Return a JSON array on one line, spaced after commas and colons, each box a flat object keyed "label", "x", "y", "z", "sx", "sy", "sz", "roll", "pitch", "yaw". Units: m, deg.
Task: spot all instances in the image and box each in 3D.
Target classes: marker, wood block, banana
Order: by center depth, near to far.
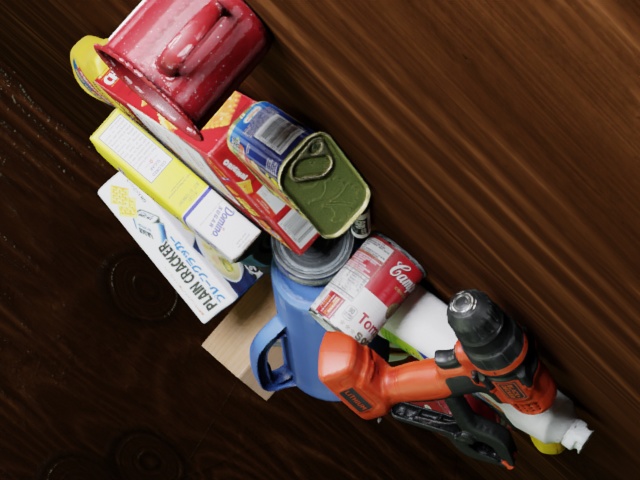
[{"label": "marker", "x": 0.037, "y": -0.022, "z": 0.961, "sx": 0.020, "sy": 0.020, "sz": 0.121, "roll": 39, "pitch": 173, "yaw": 9}, {"label": "banana", "x": 0.261, "y": 0.216, "z": 1.234, "sx": 0.070, "sy": 0.037, "sz": 0.197, "roll": 61, "pitch": -178, "yaw": 28}, {"label": "wood block", "x": -0.054, "y": 0.107, "z": 1.490, "sx": 0.090, "sy": 0.206, "sz": 0.090, "roll": 35, "pitch": 172, "yaw": 39}]

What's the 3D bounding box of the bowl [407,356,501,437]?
[{"label": "bowl", "x": 0.162, "y": 0.209, "z": 1.416, "sx": 0.162, "sy": 0.055, "sz": 0.162, "roll": 43, "pitch": 157, "yaw": 24}]

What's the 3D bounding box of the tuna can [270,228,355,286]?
[{"label": "tuna can", "x": -0.007, "y": 0.001, "z": 1.069, "sx": 0.086, "sy": 0.086, "sz": 0.034, "roll": 39, "pitch": 172, "yaw": 9}]

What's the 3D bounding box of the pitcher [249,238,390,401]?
[{"label": "pitcher", "x": 0.002, "y": 0.087, "z": 1.206, "sx": 0.145, "sy": 0.149, "sz": 0.243, "roll": 12, "pitch": 153, "yaw": 12}]

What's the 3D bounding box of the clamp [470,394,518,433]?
[{"label": "clamp", "x": 0.183, "y": 0.164, "z": 1.291, "sx": 0.209, "sy": 0.036, "sz": 0.165, "roll": 45, "pitch": 176, "yaw": -39}]

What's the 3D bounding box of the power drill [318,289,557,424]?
[{"label": "power drill", "x": 0.096, "y": 0.106, "z": 0.935, "sx": 0.188, "sy": 0.057, "sz": 0.184, "roll": -8, "pitch": 143, "yaw": 30}]

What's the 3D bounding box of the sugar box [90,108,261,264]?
[{"label": "sugar box", "x": -0.137, "y": -0.048, "z": 1.022, "sx": 0.176, "sy": 0.048, "sz": 0.093, "roll": 43, "pitch": 174, "yaw": -2}]

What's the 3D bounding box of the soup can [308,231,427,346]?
[{"label": "soup can", "x": 0.045, "y": 0.051, "z": 1.035, "sx": 0.068, "sy": 0.102, "sz": 0.068, "roll": 40, "pitch": 173, "yaw": 6}]

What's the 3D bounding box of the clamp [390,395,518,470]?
[{"label": "clamp", "x": 0.184, "y": 0.230, "z": 1.328, "sx": 0.171, "sy": 0.039, "sz": 0.120, "roll": 27, "pitch": 151, "yaw": -11}]

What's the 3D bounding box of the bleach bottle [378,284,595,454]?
[{"label": "bleach bottle", "x": 0.161, "y": 0.127, "z": 1.074, "sx": 0.251, "sy": 0.068, "sz": 0.102, "roll": 35, "pitch": 172, "yaw": 22}]

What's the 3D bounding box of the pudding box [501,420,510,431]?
[{"label": "pudding box", "x": 0.213, "y": 0.221, "z": 1.494, "sx": 0.114, "sy": 0.039, "sz": 0.090, "roll": 37, "pitch": 173, "yaw": 38}]

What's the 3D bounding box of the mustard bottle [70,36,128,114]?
[{"label": "mustard bottle", "x": -0.239, "y": -0.188, "z": 1.216, "sx": 0.096, "sy": 0.058, "sz": 0.192, "roll": 48, "pitch": 171, "yaw": -27}]

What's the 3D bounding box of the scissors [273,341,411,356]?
[{"label": "scissors", "x": 0.045, "y": 0.120, "z": 1.355, "sx": 0.201, "sy": 0.016, "sz": 0.096, "roll": 6, "pitch": 145, "yaw": -10}]

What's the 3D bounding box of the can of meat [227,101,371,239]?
[{"label": "can of meat", "x": -0.019, "y": -0.060, "z": 0.869, "sx": 0.084, "sy": 0.057, "sz": 0.102, "roll": 38, "pitch": 173, "yaw": 43}]

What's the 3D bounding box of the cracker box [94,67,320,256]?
[{"label": "cracker box", "x": -0.096, "y": -0.093, "z": 1.009, "sx": 0.214, "sy": 0.072, "sz": 0.164, "roll": 35, "pitch": 171, "yaw": 45}]

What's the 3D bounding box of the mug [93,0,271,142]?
[{"label": "mug", "x": -0.085, "y": -0.125, "z": 0.687, "sx": 0.093, "sy": 0.081, "sz": 0.117, "roll": 41, "pitch": 174, "yaw": -5}]
